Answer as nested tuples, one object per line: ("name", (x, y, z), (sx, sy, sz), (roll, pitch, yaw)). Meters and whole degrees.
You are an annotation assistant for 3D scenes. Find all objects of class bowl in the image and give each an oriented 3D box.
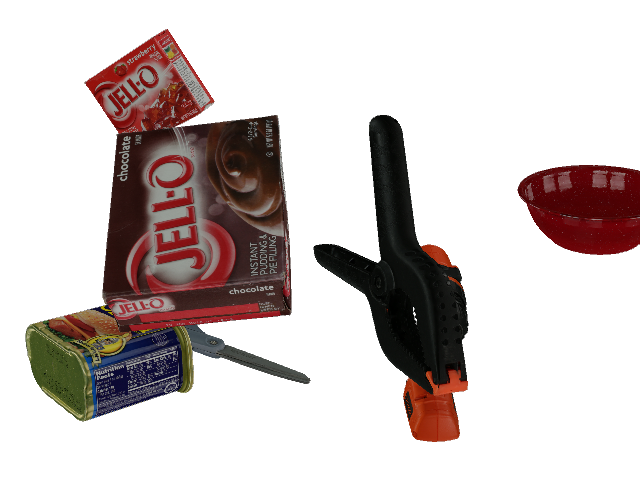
("bowl", (0.285, -0.028, 1.106), (0.162, 0.055, 0.162), (-2, 23, 1))

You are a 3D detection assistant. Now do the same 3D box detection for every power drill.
("power drill", (0.125, 0.118, 1.144), (0.057, 0.188, 0.184), (1, 23, -1))

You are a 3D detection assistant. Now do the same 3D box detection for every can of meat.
("can of meat", (-0.155, 0.084, 0.774), (0.083, 0.057, 0.102), (-15, 22, -36))

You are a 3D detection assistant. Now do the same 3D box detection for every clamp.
("clamp", (0.059, 0.020, 0.806), (0.036, 0.165, 0.210), (-6, 45, -26))

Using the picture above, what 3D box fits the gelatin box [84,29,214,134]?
("gelatin box", (-0.146, -0.126, 0.905), (0.089, 0.073, 0.030), (-24, 16, 32))

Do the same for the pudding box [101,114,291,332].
("pudding box", (-0.062, -0.010, 0.554), (0.090, 0.113, 0.039), (-6, -40, 2))

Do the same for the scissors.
("scissors", (-0.102, 0.087, 0.989), (0.202, 0.016, 0.096), (10, 29, 4))
